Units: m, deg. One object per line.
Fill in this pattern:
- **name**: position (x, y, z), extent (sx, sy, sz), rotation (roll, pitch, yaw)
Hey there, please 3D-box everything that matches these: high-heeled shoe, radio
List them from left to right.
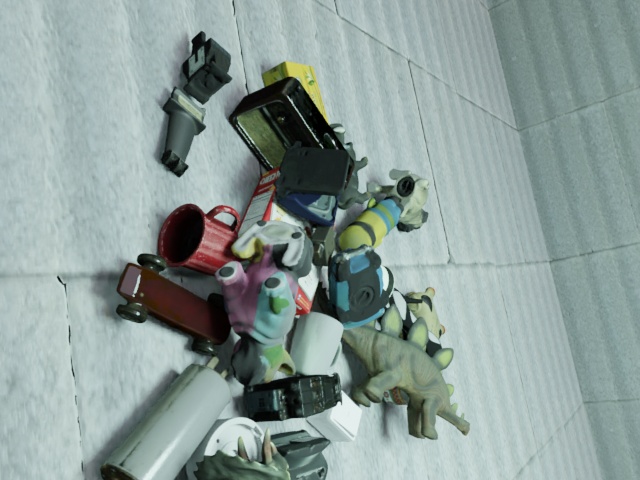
- **radio**: position (-0.044, -0.174, 0.984), extent (0.229, 0.131, 0.073), rotation (52, 38, -29)
- **high-heeled shoe**: position (0.179, 0.221, 1.166), extent (0.145, 0.086, 0.248), rotation (2, 70, -25)

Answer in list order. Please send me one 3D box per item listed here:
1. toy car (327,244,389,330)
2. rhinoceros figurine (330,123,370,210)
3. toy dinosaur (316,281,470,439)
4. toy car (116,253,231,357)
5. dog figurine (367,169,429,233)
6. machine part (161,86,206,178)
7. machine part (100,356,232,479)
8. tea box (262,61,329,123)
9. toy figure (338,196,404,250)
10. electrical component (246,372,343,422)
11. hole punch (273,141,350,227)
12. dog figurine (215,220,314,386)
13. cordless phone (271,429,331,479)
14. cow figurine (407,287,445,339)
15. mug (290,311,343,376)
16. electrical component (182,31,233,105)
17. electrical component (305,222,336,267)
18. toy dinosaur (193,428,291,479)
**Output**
- **toy car**: position (0.055, 0.074, 0.977), extent (0.109, 0.103, 0.161), rotation (-21, 121, -19)
- **rhinoceros figurine**: position (0.045, -0.156, 1.162), extent (0.112, 0.073, 0.190), rotation (1, 77, -43)
- **toy dinosaur**: position (0.141, 0.238, 1.059), extent (0.471, 0.105, 0.198), rotation (39, 61, -15)
- **toy car**: position (-0.196, 0.091, 0.735), extent (0.202, 0.053, 0.089), rotation (39, 58, -45)
- **dog figurine**: position (0.229, -0.089, 1.304), extent (0.190, 0.172, 0.121), rotation (16, 74, -43)
- **machine part**: position (-0.214, -0.166, 0.831), extent (0.084, 0.039, 0.139), rotation (40, 44, -50)
- **machine part**: position (-0.185, 0.239, 0.670), extent (0.079, 0.079, 0.243), rotation (61, 36, -18)
- **tea box**: position (-0.042, -0.262, 1.078), extent (0.098, 0.068, 0.169), rotation (-18, 92, -56)
- **toy figure**: position (0.109, -0.032, 1.148), extent (0.180, 0.082, 0.089), rotation (-41, 157, -26)
- **electrical component**: position (-0.047, 0.242, 0.828), extent (0.134, 0.115, 0.058), rotation (9, 67, -54)
- **hole punch**: position (-0.013, -0.092, 0.910), extent (0.092, 0.116, 0.142), rotation (92, 9, -52)
- **dog figurine**: position (-0.075, 0.104, 0.789), extent (0.191, 0.109, 0.219), rotation (-62, 157, -47)
- **cordless phone**: position (-0.052, 0.391, 0.810), extent (0.146, 0.089, 0.184), rotation (13, 77, -52)
- **cow figurine**: position (0.248, 0.220, 1.275), extent (0.127, 0.086, 0.194), rotation (-14, 90, -61)
- **mug**: position (-0.007, 0.195, 0.943), extent (0.109, 0.081, 0.107), rotation (48, 53, -42)
- **electrical component**: position (-0.187, -0.287, 0.881), extent (0.047, 0.075, 0.119), rotation (35, 29, -41)
- **electrical component**: position (-0.002, -0.001, 0.928), extent (0.078, 0.045, 0.102), rotation (82, 21, -47)
- **toy dinosaur**: position (-0.160, 0.362, 0.576), extent (0.405, 0.131, 0.192), rotation (-22, 86, -37)
